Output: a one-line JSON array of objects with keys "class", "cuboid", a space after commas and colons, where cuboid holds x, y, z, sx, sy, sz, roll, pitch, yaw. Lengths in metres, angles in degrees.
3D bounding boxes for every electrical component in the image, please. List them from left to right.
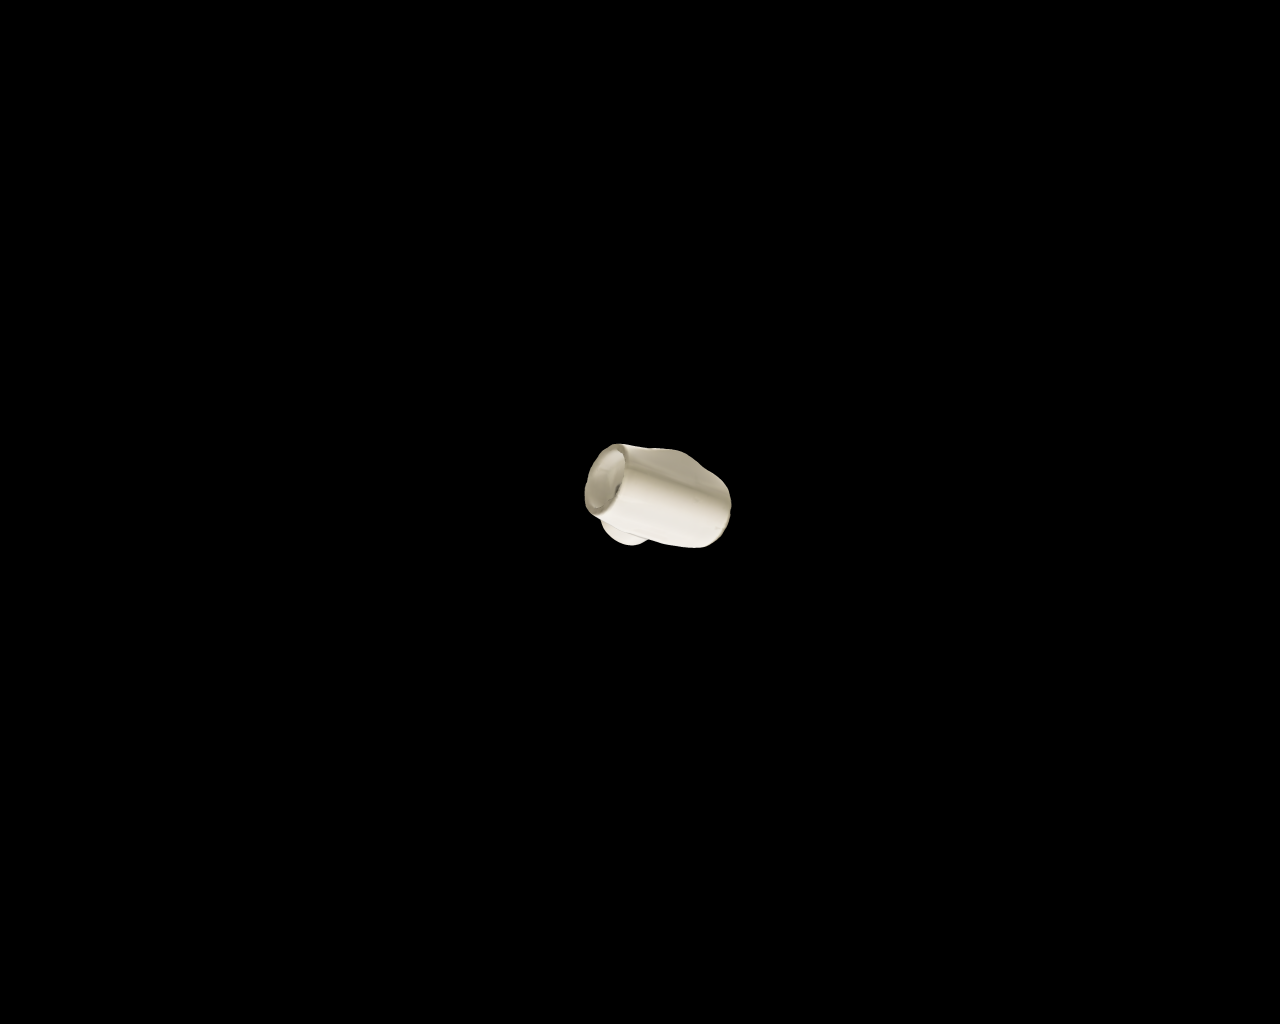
[{"class": "electrical component", "cuboid": [0.001, -0.003, 0.650, 0.077, 0.043, 0.079, 18, -32, -31]}]
